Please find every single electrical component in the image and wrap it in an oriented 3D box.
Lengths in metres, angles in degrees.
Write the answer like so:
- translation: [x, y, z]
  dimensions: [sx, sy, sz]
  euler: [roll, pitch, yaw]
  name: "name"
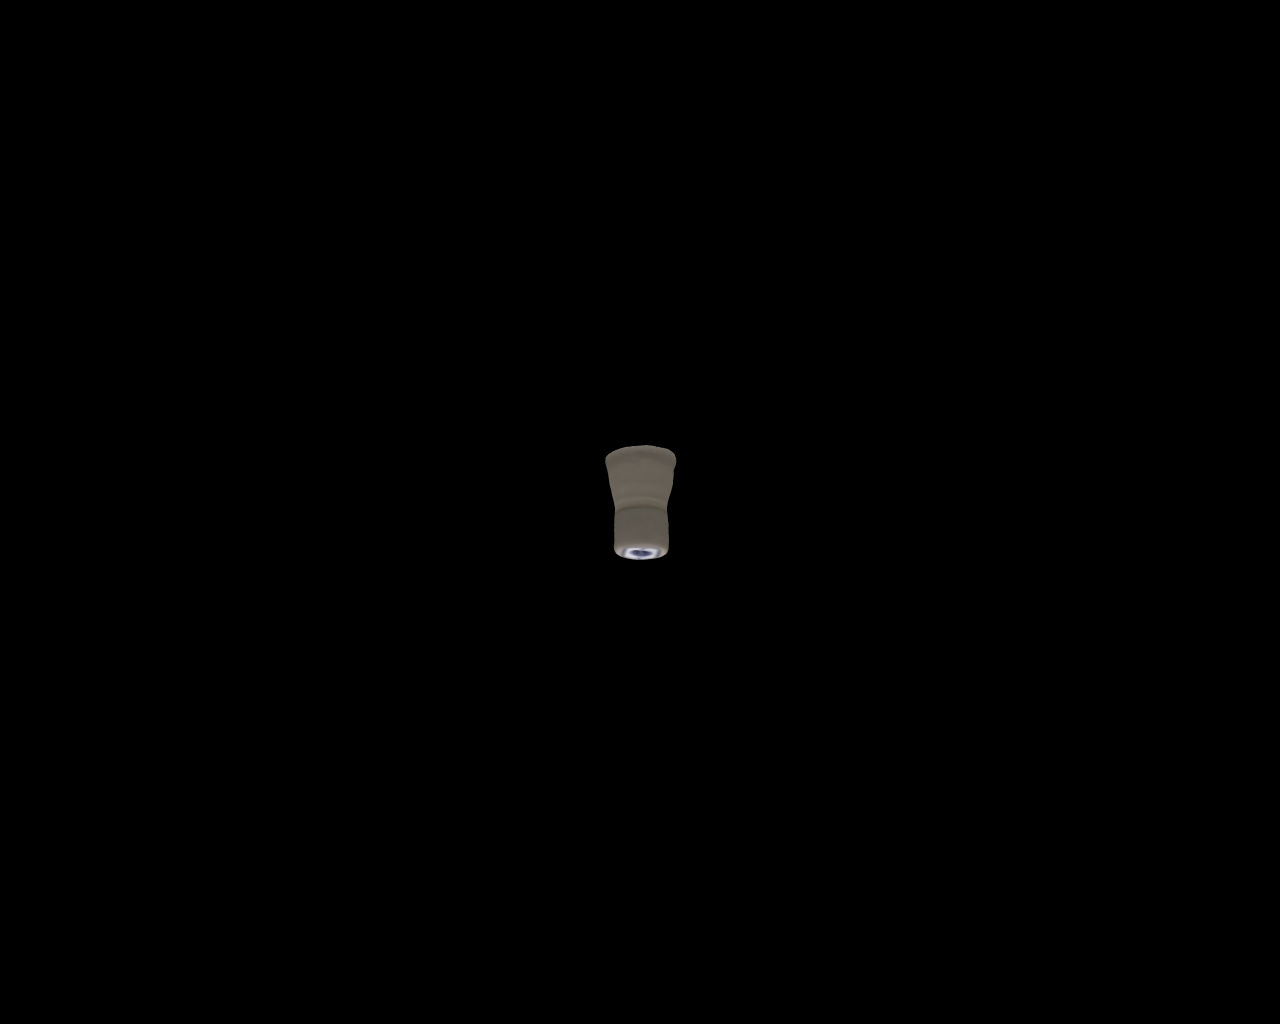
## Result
- translation: [0.001, -0.003, 0.650]
  dimensions: [0.044, 0.065, 0.044]
  euler: [0, -19, 0]
  name: "electrical component"
